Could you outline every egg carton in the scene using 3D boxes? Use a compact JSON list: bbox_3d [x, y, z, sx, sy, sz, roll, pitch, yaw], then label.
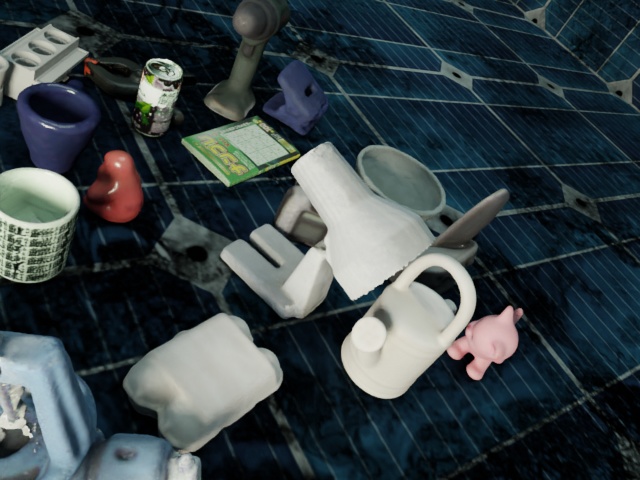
[{"bbox_3d":[-0.114,0.140,0.577,0.107,0.069,0.151,44,40,15],"label":"egg carton"}]

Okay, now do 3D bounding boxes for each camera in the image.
[{"bbox_3d":[0.015,-0.063,0.852,0.143,0.100,0.136,18,41,-16],"label":"camera"}]

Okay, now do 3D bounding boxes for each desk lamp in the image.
[{"bbox_3d":[0.006,0.002,0.687,0.203,0.213,0.118,41,40,12],"label":"desk lamp"}]

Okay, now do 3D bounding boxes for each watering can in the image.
[{"bbox_3d":[0.106,0.099,0.667,0.101,0.194,0.173,38,39,8],"label":"watering can"}]

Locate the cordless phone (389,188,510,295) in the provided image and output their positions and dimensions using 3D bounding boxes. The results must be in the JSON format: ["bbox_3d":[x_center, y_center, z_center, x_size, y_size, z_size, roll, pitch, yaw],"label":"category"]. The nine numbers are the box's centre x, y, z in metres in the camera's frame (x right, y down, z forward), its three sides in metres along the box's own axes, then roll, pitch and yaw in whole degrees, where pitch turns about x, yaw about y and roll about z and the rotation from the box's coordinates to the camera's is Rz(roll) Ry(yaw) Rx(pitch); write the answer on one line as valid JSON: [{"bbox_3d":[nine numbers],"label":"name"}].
[{"bbox_3d":[0.190,-0.002,0.836,0.094,0.185,0.148,44,40,15],"label":"cordless phone"}]

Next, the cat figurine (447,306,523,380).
[{"bbox_3d":[0.239,0.131,0.782,0.128,0.117,0.067,-22,63,-45],"label":"cat figurine"}]

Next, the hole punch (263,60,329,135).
[{"bbox_3d":[-0.033,-0.260,1.037,0.101,0.091,0.109,31,39,-1],"label":"hole punch"}]

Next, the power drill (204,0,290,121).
[{"bbox_3d":[-0.117,-0.306,0.937,0.076,0.208,0.230,27,39,-6],"label":"power drill"}]

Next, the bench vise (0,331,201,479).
[{"bbox_3d":[-0.186,0.131,0.420,0.208,0.219,0.121,5,46,-29],"label":"bench vise"}]

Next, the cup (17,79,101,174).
[{"bbox_3d":[-0.324,-0.140,0.713,0.092,0.095,0.117,17,41,-17],"label":"cup"}]

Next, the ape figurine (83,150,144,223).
[{"bbox_3d":[-0.247,-0.071,0.695,0.076,0.092,0.078,42,40,13],"label":"ape figurine"}]

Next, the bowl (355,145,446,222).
[{"bbox_3d":[0.122,-0.079,0.961,0.168,0.074,0.167,18,41,-16],"label":"bowl"}]
